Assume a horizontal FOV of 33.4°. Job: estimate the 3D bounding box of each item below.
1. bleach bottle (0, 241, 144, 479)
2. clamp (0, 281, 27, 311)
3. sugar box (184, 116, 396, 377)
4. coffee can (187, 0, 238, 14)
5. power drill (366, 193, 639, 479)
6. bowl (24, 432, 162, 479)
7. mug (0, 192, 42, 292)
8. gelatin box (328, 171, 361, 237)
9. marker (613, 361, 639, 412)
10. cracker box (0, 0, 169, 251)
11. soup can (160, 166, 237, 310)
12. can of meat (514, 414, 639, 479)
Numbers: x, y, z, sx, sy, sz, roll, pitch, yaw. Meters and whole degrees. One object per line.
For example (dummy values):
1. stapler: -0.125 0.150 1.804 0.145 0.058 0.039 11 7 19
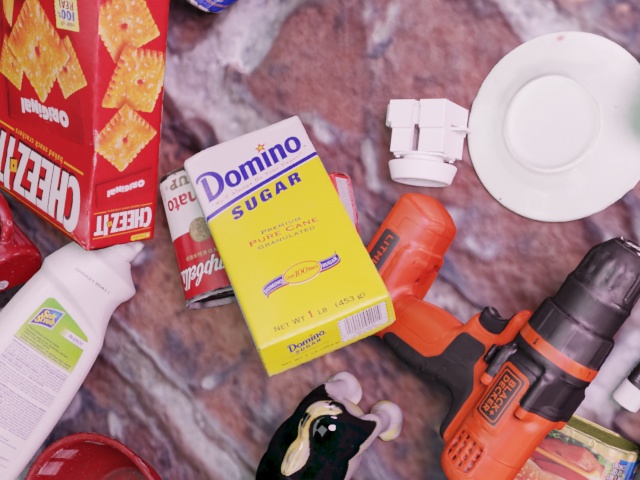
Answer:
1. bleach bottle: -0.230 0.097 0.888 0.251 0.102 0.068 -51 25 0
2. clamp: -0.313 0.114 0.918 0.210 0.164 0.036 -52 47 8
3. sugar box: -0.025 -0.002 0.735 0.093 0.048 0.176 -22 56 -6
4. coffee can: -0.049 -0.249 0.796 0.140 0.102 0.103 -27 76 26
5. power drill: 0.103 0.044 0.693 0.184 0.057 0.188 -57 42 11
6. bowl: -0.172 0.236 0.877 0.162 0.055 0.162 -1 88 29
7. mug: -0.294 0.003 0.930 0.081 0.093 0.117 45 126 18
8. gelatin box: -0.005 0.001 0.806 0.073 0.030 0.089 -18 79 28
9. marker: 0.230 0.058 0.678 0.020 0.020 0.121 41 108 24
10. cracker box: -0.196 -0.121 0.841 0.164 0.071 0.214 30 121 40
11. soup can: -0.082 -0.004 0.827 0.069 0.068 0.102 -20 78 27
12. can of meat: 0.151 0.156 0.700 0.102 0.057 0.084 23 97 28
